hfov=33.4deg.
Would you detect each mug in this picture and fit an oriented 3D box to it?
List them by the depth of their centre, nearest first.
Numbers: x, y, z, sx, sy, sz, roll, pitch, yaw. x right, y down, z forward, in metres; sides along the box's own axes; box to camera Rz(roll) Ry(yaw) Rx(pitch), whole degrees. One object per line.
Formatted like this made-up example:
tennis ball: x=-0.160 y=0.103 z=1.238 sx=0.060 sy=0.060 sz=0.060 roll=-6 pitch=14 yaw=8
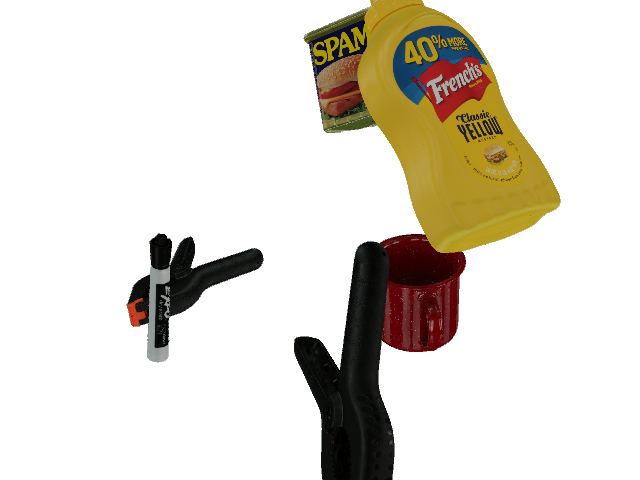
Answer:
mug: x=0.094 y=0.058 z=1.009 sx=0.093 sy=0.081 sz=0.117 roll=-10 pitch=33 yaw=-10

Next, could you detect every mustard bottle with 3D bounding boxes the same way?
mustard bottle: x=0.077 y=-0.091 z=0.699 sx=0.096 sy=0.192 sz=0.058 roll=-16 pitch=-16 yaw=-31

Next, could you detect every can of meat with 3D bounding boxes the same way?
can of meat: x=0.039 y=-0.140 z=0.884 sx=0.057 sy=0.084 sz=0.102 roll=-7 pitch=-3 yaw=-45

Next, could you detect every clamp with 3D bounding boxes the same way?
clamp: x=0.025 y=0.116 z=0.768 sx=0.036 sy=0.210 sz=0.165 roll=5 pitch=-40 yaw=-18
clamp: x=-0.146 y=0.045 z=1.205 sx=0.120 sy=0.039 sz=0.171 roll=-2 pitch=29 yaw=30

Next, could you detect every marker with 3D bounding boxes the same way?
marker: x=-0.138 y=0.050 z=0.916 sx=0.020 sy=0.121 sz=0.020 roll=5 pitch=27 yaw=-3
